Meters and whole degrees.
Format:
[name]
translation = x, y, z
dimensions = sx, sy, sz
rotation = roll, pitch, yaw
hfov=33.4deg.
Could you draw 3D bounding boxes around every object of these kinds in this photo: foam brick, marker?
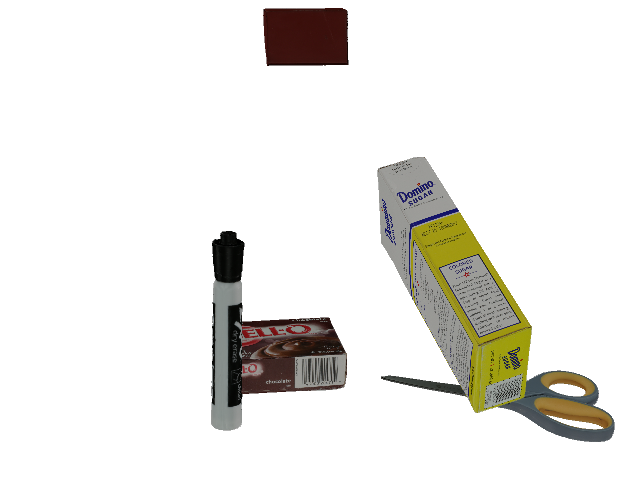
[foam brick]
translation = -0.014, -0.192, 1.004
dimensions = 0.078, 0.051, 0.053
rotation = -1, 15, -4
[marker]
translation = -0.055, 0.054, 0.633
dimensions = 0.020, 0.121, 0.020
rotation = 2, 15, -1

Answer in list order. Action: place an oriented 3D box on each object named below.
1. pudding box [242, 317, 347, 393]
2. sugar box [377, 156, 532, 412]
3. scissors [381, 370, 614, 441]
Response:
[pudding box]
translation = -0.039, 0.103, 0.965
dimensions = 0.113, 0.039, 0.090
rotation = 0, 18, -10
[sugar box]
translation = 0.095, 0.029, 0.782
dimensions = 0.048, 0.176, 0.093
rotation = -17, -39, -8
[scissors]
translation = 0.163, 0.130, 0.951
dimensions = 0.202, 0.016, 0.096
rotation = 16, 29, 16
